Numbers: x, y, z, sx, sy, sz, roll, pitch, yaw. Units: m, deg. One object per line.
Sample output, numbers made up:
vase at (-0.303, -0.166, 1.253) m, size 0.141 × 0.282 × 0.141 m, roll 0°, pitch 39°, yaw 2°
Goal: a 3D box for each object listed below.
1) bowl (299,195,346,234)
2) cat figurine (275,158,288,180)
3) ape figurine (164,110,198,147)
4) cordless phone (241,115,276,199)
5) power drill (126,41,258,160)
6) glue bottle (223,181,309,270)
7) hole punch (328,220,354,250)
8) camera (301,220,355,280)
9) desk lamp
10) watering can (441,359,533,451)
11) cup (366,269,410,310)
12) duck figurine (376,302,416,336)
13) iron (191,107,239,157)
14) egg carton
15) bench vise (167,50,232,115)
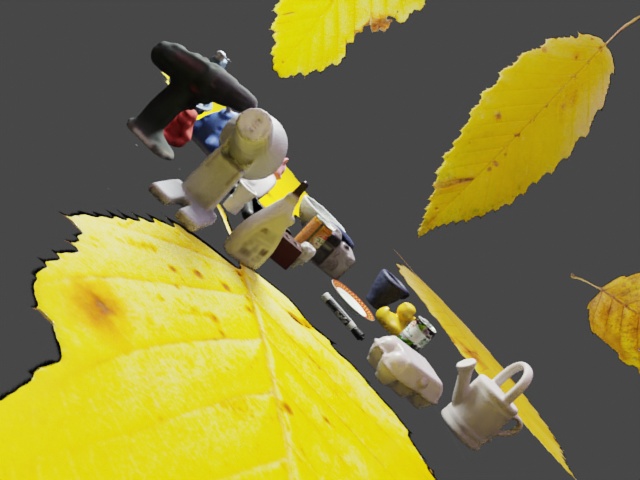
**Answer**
bowl at (-0.007, -0.052, 1.687) m, size 0.168 × 0.074 × 0.167 m, roll 42°, pitch 9°, yaw -8°
cat figurine at (-0.142, -0.199, 1.639) m, size 0.067 × 0.117 × 0.128 m, roll 44°, pitch 9°, yaw 5°
ape figurine at (-0.301, -0.247, 1.232) m, size 0.077 × 0.092 × 0.076 m, roll 45°, pitch 9°, yaw 11°
cordless phone at (-0.148, -0.200, 1.390) m, size 0.148 × 0.185 × 0.094 m, roll 43°, pitch 9°, yaw -6°
power drill at (-0.259, -0.260, 1.101) m, size 0.229 × 0.208 × 0.076 m, roll 45°, pitch 9°, yaw 7°
glue bottle at (-0.079, -0.031, 0.947) m, size 0.078 × 0.173 × 0.037 m, roll 35°, pitch 12°, yaw -43°
hole punch at (0.035, 0.004, 1.565) m, size 0.108 × 0.091 × 0.101 m, roll 44°, pitch 9°, yaw 3°
camera at (0.013, 0.005, 1.426) m, size 0.144 × 0.100 × 0.136 m, roll 40°, pitch 10°, yaw -24°
desk lamp at (-0.149, -0.127, 0.951) m, size 0.118 × 0.213 × 0.203 m, roll 43°, pitch 9°, yaw -4°
watering can at (0.337, 0.311, 1.134) m, size 0.173 × 0.194 × 0.100 m, roll 40°, pitch 9°, yaw -24°
cup at (0.178, 0.145, 1.527) m, size 0.118 × 0.095 × 0.091 m, roll 37°, pitch 11°, yaw -36°
duck figurine at (0.197, 0.190, 1.426) m, size 0.105 × 0.086 × 0.077 m, roll 39°, pitch 10°, yaw -27°
iron at (-0.223, -0.263, 1.494) m, size 0.118 × 0.141 × 0.259 m, roll 47°, pitch 9°, yaw 22°
egg carton at (0.157, 0.243, 1.053) m, size 0.151 × 0.069 × 0.107 m, roll 39°, pitch 10°, yaw -28°
bench vise at (-0.308, -0.383, 1.424) m, size 0.122 × 0.219 × 0.207 m, roll 40°, pitch 9°, yaw -23°
